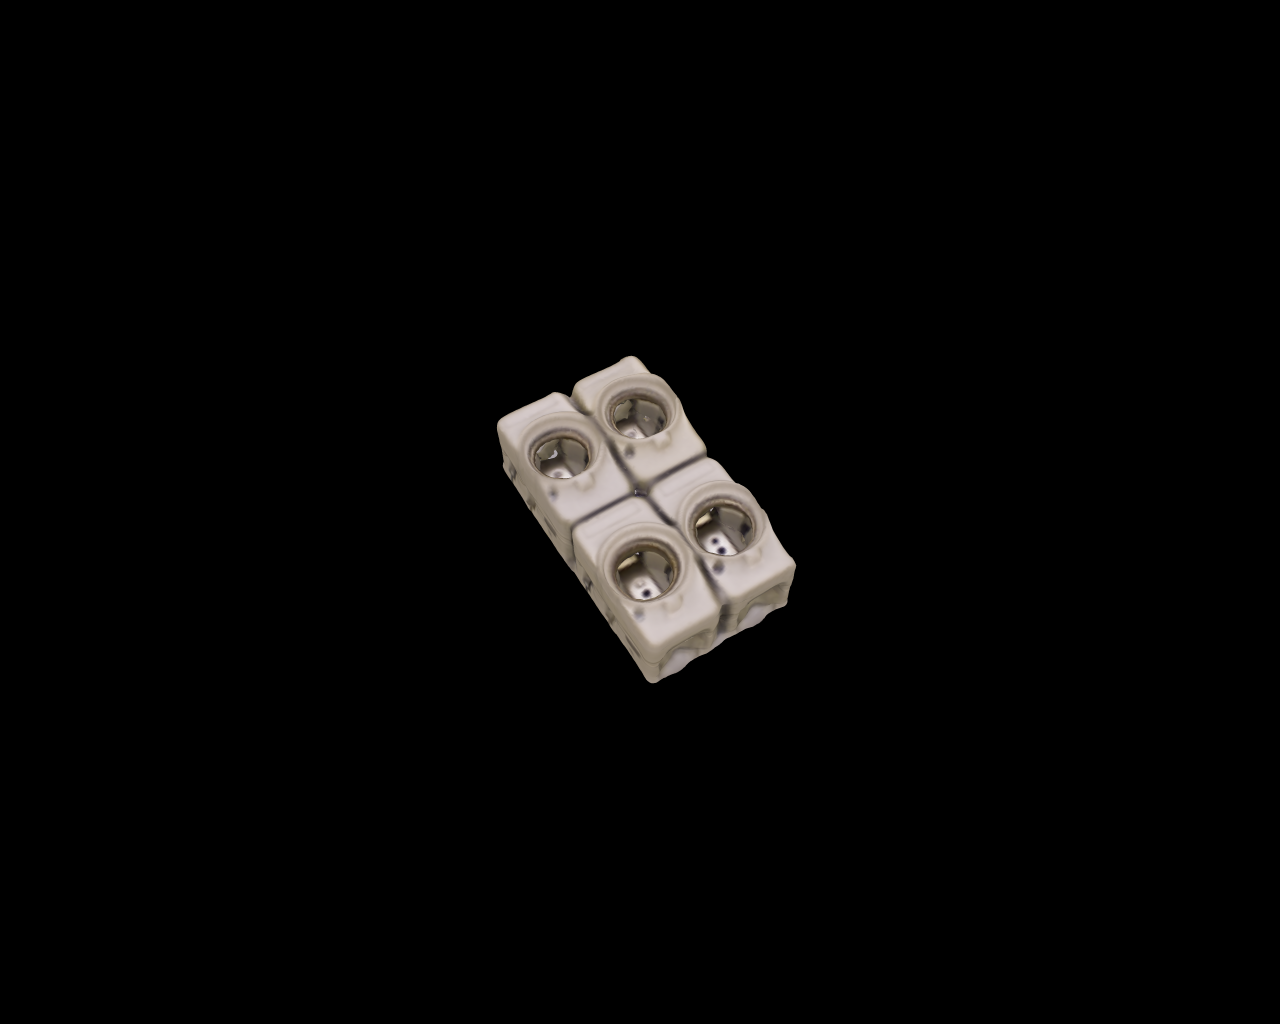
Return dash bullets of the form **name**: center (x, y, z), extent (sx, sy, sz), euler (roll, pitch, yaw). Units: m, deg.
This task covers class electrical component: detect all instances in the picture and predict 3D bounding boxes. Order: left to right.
- **electrical component**: center (0.001, -0.003, 0.650), extent (0.105, 0.186, 0.060), euler (-28, -28, -16)
